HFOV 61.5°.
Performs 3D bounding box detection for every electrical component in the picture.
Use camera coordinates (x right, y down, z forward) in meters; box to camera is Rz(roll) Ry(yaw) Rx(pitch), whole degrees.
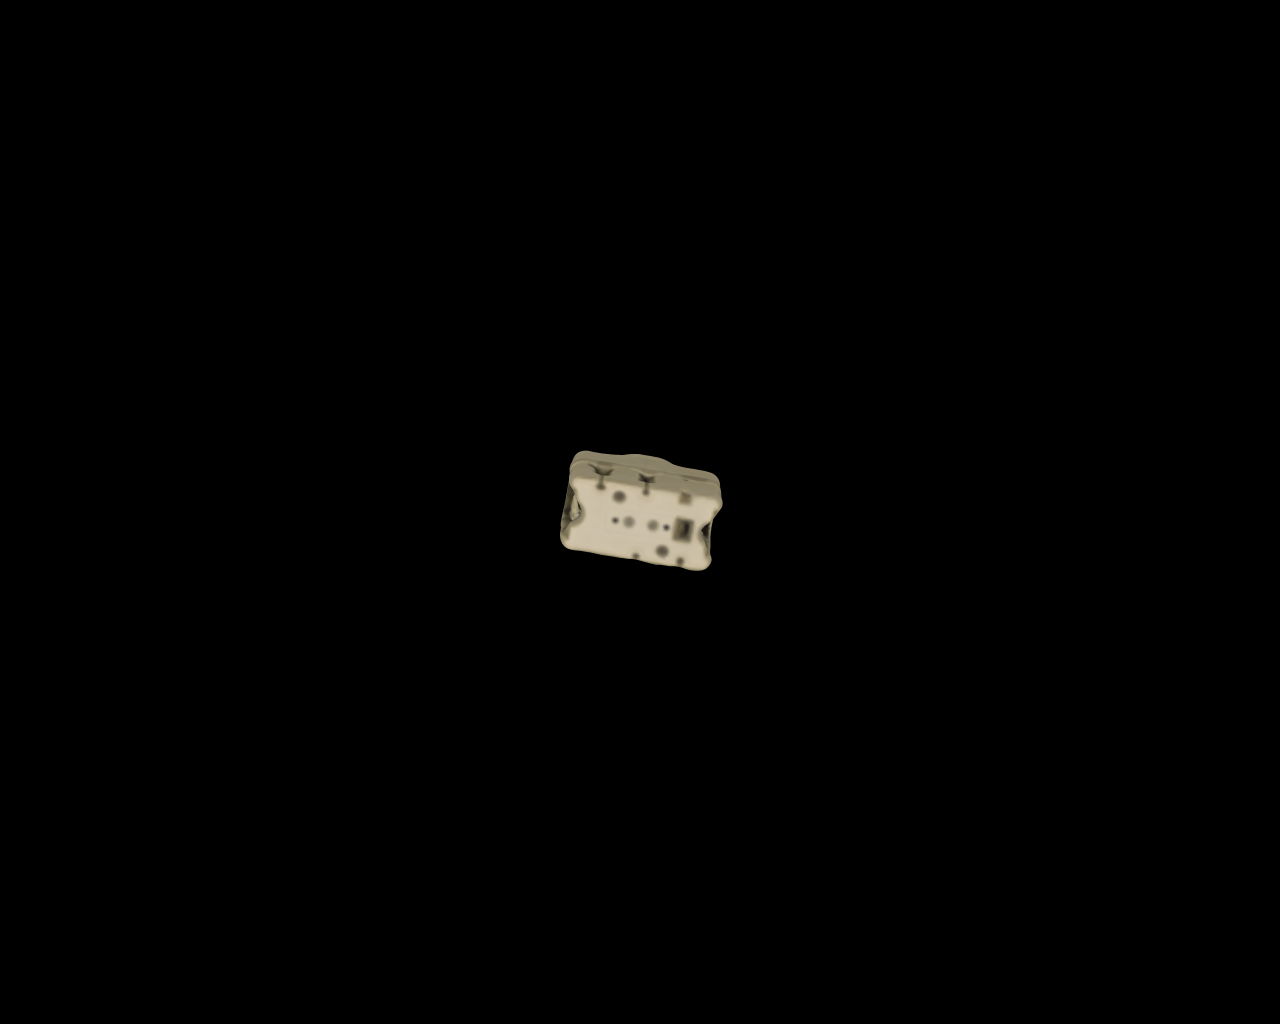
[{"bbox_3d":[0.001,-0.003,0.650,0.089,0.050,0.056,10,20,-3],"label":"electrical component"}]
